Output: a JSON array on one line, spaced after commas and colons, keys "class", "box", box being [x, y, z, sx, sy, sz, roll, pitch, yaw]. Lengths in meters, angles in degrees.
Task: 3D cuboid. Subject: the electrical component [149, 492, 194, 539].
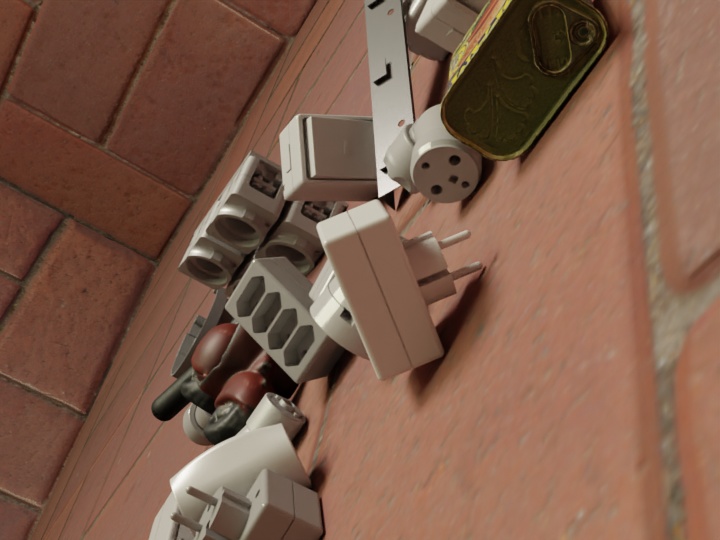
[{"class": "electrical component", "box": [-0.109, 0.188, 0.730, 0.061, 0.062, 0.096, -57, 13, 21]}]

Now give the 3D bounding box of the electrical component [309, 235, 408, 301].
[{"class": "electrical component", "box": [0.000, 0.000, 0.734, 0.065, 0.047, 0.077, -61, 12, 1]}]

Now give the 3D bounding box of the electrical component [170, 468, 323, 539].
[{"class": "electrical component", "box": [-0.071, 0.150, 0.622, 0.065, 0.077, 0.047, -59, 12, 11]}]

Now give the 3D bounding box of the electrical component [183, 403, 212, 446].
[{"class": "electrical component", "box": [-0.136, 0.134, 0.995, 0.055, 0.045, 0.045, -48, 18, 48]}]

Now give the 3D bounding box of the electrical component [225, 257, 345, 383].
[{"class": "electrical component", "box": [-0.039, 0.033, 0.781, 0.076, 0.083, 0.047, -6, -45, -57]}]

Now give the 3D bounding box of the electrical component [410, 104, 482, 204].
[{"class": "electrical component", "box": [0.055, -0.073, 0.679, 0.045, 0.045, 0.055, -54, 15, 33]}]

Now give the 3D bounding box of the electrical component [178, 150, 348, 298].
[{"class": "electrical component", "box": [-0.104, -0.028, 1.079, 0.186, 0.105, 0.060, -43, 22, 56]}]

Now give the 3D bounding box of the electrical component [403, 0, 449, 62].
[{"class": "electrical component", "box": [0.062, -0.228, 0.973, 0.055, 0.050, 0.089, -56, 14, 23]}]

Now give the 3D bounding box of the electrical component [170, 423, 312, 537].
[{"class": "electrical component", "box": [-0.070, 0.141, 0.680, 0.043, 0.077, 0.079, 59, 172, 35]}]

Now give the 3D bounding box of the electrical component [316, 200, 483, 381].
[{"class": "electrical component", "box": [0.028, 0.003, 0.577, 0.076, 0.083, 0.047, -22, 16, -1]}]

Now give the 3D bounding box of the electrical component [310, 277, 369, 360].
[{"class": "electrical component", "box": [0.005, 0.020, 0.656, 0.047, 0.055, 0.055, -54, 14, 14]}]

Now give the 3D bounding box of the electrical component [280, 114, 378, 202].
[{"class": "electrical component", "box": [-0.014, -0.094, 0.906, 0.061, 0.096, 0.061, 149, 118, -67]}]

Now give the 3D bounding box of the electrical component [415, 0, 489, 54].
[{"class": "electrical component", "box": [0.092, -0.205, 0.776, 0.096, 0.062, 0.061, -66, 13, -20]}]

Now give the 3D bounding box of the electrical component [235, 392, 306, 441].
[{"class": "electrical component", "box": [-0.069, 0.121, 0.765, 0.065, 0.044, 0.044, -55, 13, 8]}]

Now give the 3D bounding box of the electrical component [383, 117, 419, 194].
[{"class": "electrical component", "box": [0.048, -0.086, 0.741, 0.062, 0.043, 0.043, -52, 15, 33]}]
